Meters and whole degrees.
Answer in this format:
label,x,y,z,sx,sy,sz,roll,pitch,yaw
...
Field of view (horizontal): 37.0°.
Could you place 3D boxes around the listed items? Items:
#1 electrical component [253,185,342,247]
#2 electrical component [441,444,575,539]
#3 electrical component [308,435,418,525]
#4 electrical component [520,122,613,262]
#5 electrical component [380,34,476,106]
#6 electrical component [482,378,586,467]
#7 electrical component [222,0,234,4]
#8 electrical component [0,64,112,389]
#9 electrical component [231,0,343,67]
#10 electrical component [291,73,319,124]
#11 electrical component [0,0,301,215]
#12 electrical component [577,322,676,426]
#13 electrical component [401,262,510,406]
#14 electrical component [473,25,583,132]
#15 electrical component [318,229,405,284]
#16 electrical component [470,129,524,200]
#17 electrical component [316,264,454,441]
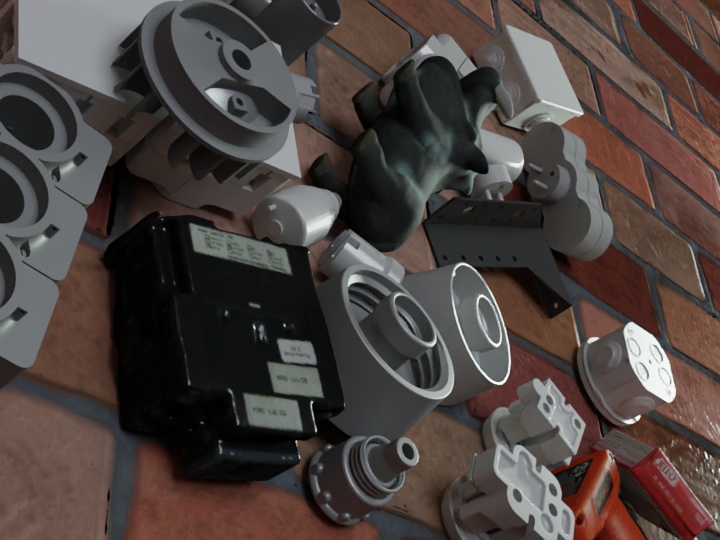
label,x,y,z,sx,sy,sz,roll,pitch,yaw
electrical component,-0.036,-0.036,0.699,0.040,0.040,0.078,58,34,1
electrical component,0.090,0.152,0.688,0.078,0.057,0.058,44,36,-19
electrical component,0.005,0.114,0.610,0.048,0.062,0.048,31,42,-33
electrical component,0.179,-0.078,0.991,0.074,0.052,0.138,19,48,-42
electrical component,0.058,-0.156,0.901,0.059,0.054,0.095,49,35,-12
electrical component,0.121,0.113,0.760,0.066,0.055,0.048,51,34,-9
electrical component,-0.106,-0.165,0.696,0.048,0.062,0.048,32,42,-33
electrical component,-0.179,-0.024,0.492,0.089,0.062,0.150,36,39,-28
electrical component,-0.066,-0.179,0.744,0.079,0.077,0.043,42,37,-20
electrical component,-0.055,-0.121,0.746,0.046,0.040,0.040,1,62,-57
electrical component,-0.129,-0.110,0.625,0.186,0.060,0.105,20,48,-42
electrical component,0.226,0.088,0.917,0.080,0.051,0.080,31,41,-33
electrical component,0.062,0.044,0.757,0.099,0.064,0.099,44,35,-42
electrical component,0.164,-0.184,1.062,0.100,0.048,0.099,4,60,-50
electrical component,0.000,0.000,0.717,0.046,0.040,0.040,39,38,-17
electrical component,0.106,-0.083,0.911,0.077,0.043,0.079,9,56,-48
electrical component,0.011,0.046,0.657,0.108,0.060,0.108,39,27,-24
